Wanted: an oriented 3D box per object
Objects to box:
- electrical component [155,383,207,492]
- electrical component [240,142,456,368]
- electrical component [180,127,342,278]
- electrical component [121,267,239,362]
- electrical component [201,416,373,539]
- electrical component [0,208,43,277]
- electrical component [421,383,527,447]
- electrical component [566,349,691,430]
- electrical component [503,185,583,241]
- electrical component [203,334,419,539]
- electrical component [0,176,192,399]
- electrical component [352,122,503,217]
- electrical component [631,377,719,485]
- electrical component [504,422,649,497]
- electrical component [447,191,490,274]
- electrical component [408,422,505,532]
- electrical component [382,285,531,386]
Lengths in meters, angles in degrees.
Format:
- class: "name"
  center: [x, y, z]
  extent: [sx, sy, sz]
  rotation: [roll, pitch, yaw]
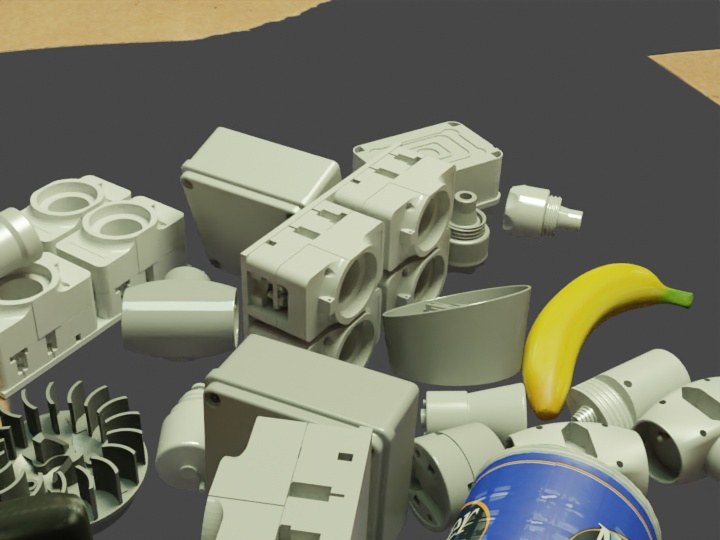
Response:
- class: "electrical component"
  center: [-0.102, 0.100, 0.664]
  extent: [0.040, 0.040, 0.078]
  rotation: [0, 35, -2]
- class: "electrical component"
  center: [0.000, 0.000, 0.755]
  extent: [0.060, 0.105, 0.186]
  rotation: [22, 39, 26]
- class: "electrical component"
  center: [-0.066, -0.040, 0.801]
  extent: [0.109, 0.108, 0.056]
  rotation: [19, 56, 23]
- class: "electrical component"
  center: [-0.125, 0.024, 0.768]
  extent: [0.077, 0.044, 0.079]
  rotation: [0, 35, -2]
- class: "electrical component"
  center: [-0.034, 0.153, 0.494]
  extent: [0.062, 0.150, 0.089]
  rotation: [7, 35, 6]
- class: "electrical component"
  center: [-0.242, -0.014, 0.715]
  extent: [0.040, 0.040, 0.046]
  rotation: [29, 49, 33]
- class: "electrical component"
  center: [0.071, 0.094, 0.681]
  extent: [0.065, 0.044, 0.044]
  rotation: [-1, 34, 5]
- class: "electrical component"
  center: [0.170, 0.085, 0.695]
  extent: [0.081, 0.043, 0.043]
  rotation: [-19, 40, -27]
- class: "electrical component"
  center: [0.150, -0.045, 0.882]
  extent: [0.062, 0.043, 0.043]
  rotation: [11, 36, 11]
- class: "electrical component"
  center: [-0.028, 0.104, 0.601]
  extent: [0.109, 0.108, 0.056]
  rotation: [15, 34, 19]
- class: "electrical component"
  center: [-0.226, 0.001, 0.784]
  extent: [0.105, 0.060, 0.186]
  rotation: [22, 39, 26]
- class: "electrical component"
  center: [0.056, -0.074, 0.907]
  extent: [0.113, 0.057, 0.078]
  rotation: [-18, 39, -26]
- class: "electrical component"
  center: [0.222, 0.109, 0.663]
  extent: [0.077, 0.043, 0.079]
  rotation: [-20, 40, -28]
- class: "electrical component"
  center: [0.130, 0.130, 0.628]
  extent: [0.077, 0.043, 0.079]
  rotation: [-1, 35, -5]
- class: "electrical component"
  center: [0.080, -0.031, 0.842]
  extent: [0.043, 0.062, 0.043]
  rotation: [1, 35, -1]
- class: "electrical component"
  center: [0.056, 0.120, 0.631]
  extent: [0.047, 0.055, 0.055]
  rotation: [-15, 38, -28]
- class: "electrical component"
  center: [0.064, 0.039, 0.721]
  extent: [0.099, 0.064, 0.099]
  rotation: [-1, 12, 0]
